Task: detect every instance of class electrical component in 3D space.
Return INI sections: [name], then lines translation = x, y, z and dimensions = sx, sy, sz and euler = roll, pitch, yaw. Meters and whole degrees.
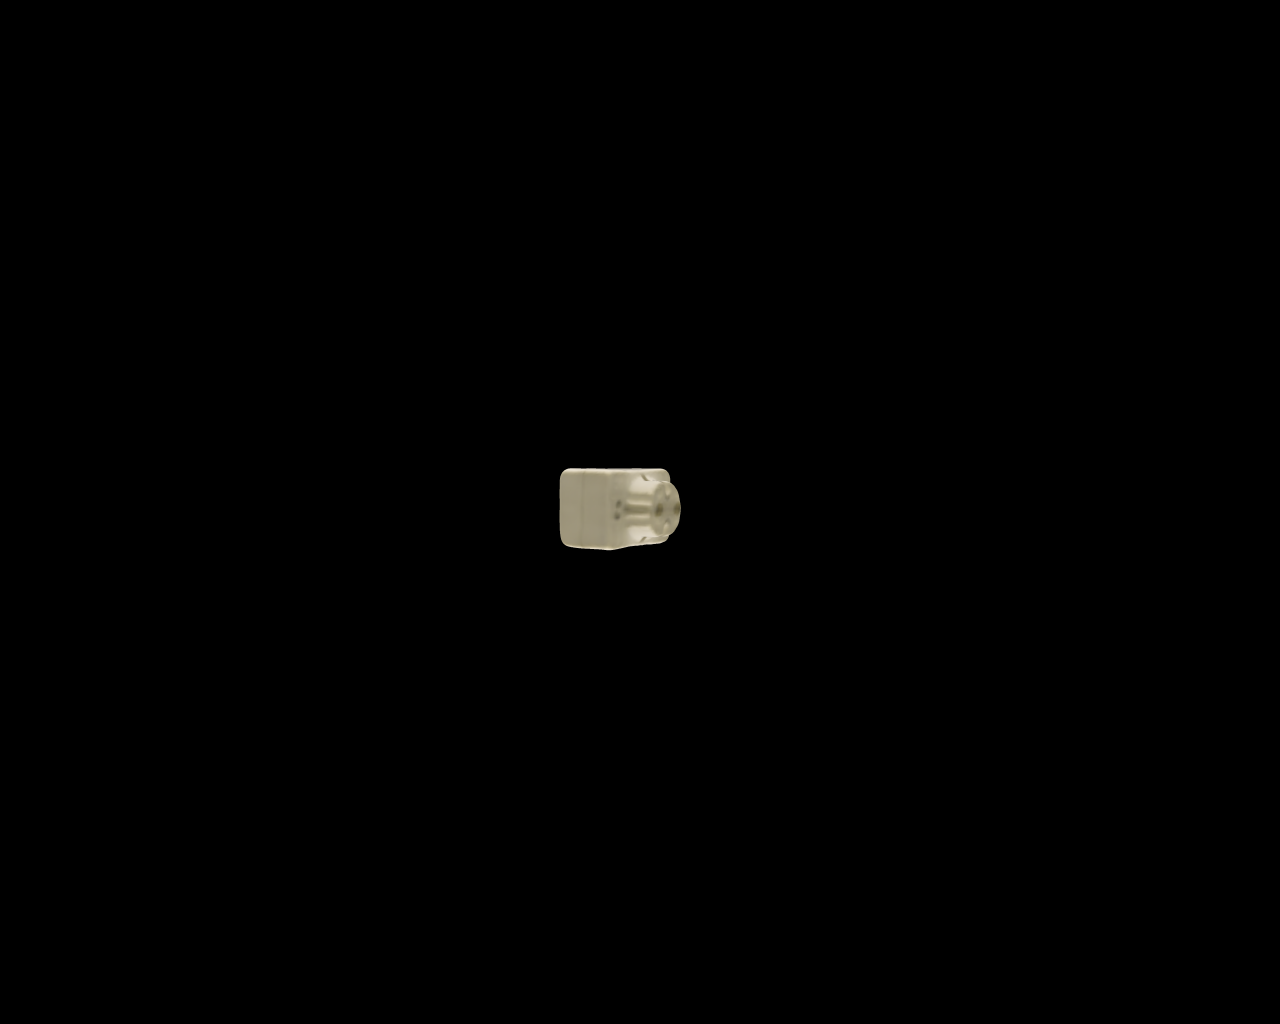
[electrical component]
translation = 0.001, -0.003, 0.650
dimensions = 0.077, 0.047, 0.066
euler = 2, 3, 36
